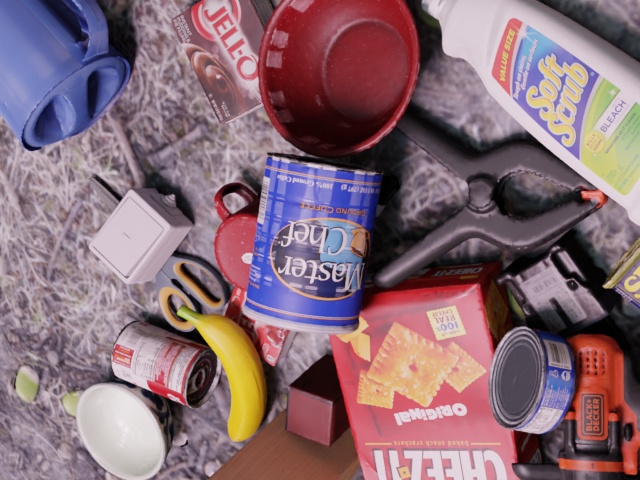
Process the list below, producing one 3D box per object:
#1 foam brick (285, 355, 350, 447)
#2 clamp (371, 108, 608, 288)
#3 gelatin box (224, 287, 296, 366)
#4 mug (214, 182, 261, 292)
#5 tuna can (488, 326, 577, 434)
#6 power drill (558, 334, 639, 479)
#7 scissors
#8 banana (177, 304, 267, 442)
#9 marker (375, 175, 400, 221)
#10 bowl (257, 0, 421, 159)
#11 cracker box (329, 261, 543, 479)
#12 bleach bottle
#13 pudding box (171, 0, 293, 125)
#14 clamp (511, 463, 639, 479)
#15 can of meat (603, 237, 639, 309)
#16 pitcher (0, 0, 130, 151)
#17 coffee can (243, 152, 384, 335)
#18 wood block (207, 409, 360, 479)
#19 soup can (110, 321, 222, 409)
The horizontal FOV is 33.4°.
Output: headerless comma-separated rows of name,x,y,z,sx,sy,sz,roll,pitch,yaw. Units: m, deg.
foam brick,0.007,0.157,1.055,0.053,0.078,0.051,16,117,26
clamp,0.136,-0.028,0.914,0.210,0.036,0.164,9,94,23
gelatin box,-0.056,0.073,1.086,0.073,0.030,0.089,33,122,15
mug,-0.056,-0.008,1.022,0.117,0.081,0.093,50,125,4
tuna can,0.174,0.116,0.880,0.033,0.086,0.086,12,123,-19
power drill,0.286,0.168,0.853,0.188,0.057,0.184,0,83,11
scissors,-0.185,0.023,1.148,0.202,0.016,0.096,34,119,14
banana,-0.087,0.143,1.105,0.070,0.037,0.198,14,134,35
marker,0.039,-0.015,1.003,0.020,0.020,0.121,41,124,10
bowl,0.026,-0.150,0.919,0.162,0.055,0.162,1,91,33
cracker box,0.103,0.135,0.990,0.164,0.072,0.214,-6,104,31
bleach bottle,0.184,-0.124,0.851,0.251,0.068,0.103,37,122,15
pudding box,-0.076,-0.177,0.993,0.090,0.039,0.113,-23,97,34
clamp,0.255,0.199,0.923,0.171,0.039,0.120,41,89,10
can of meat,0.292,0.022,0.850,0.084,0.057,0.102,38,124,8
pitcher,-0.308,-0.222,1.058,0.149,0.145,0.243,-42,81,0
coffee can,-0.006,0.001,0.921,0.103,0.102,0.140,12,98,26
wood block,-0.043,0.245,1.040,0.091,0.205,0.090,34,122,14
soup can,-0.166,0.133,1.151,0.102,0.068,0.068,17,117,24
